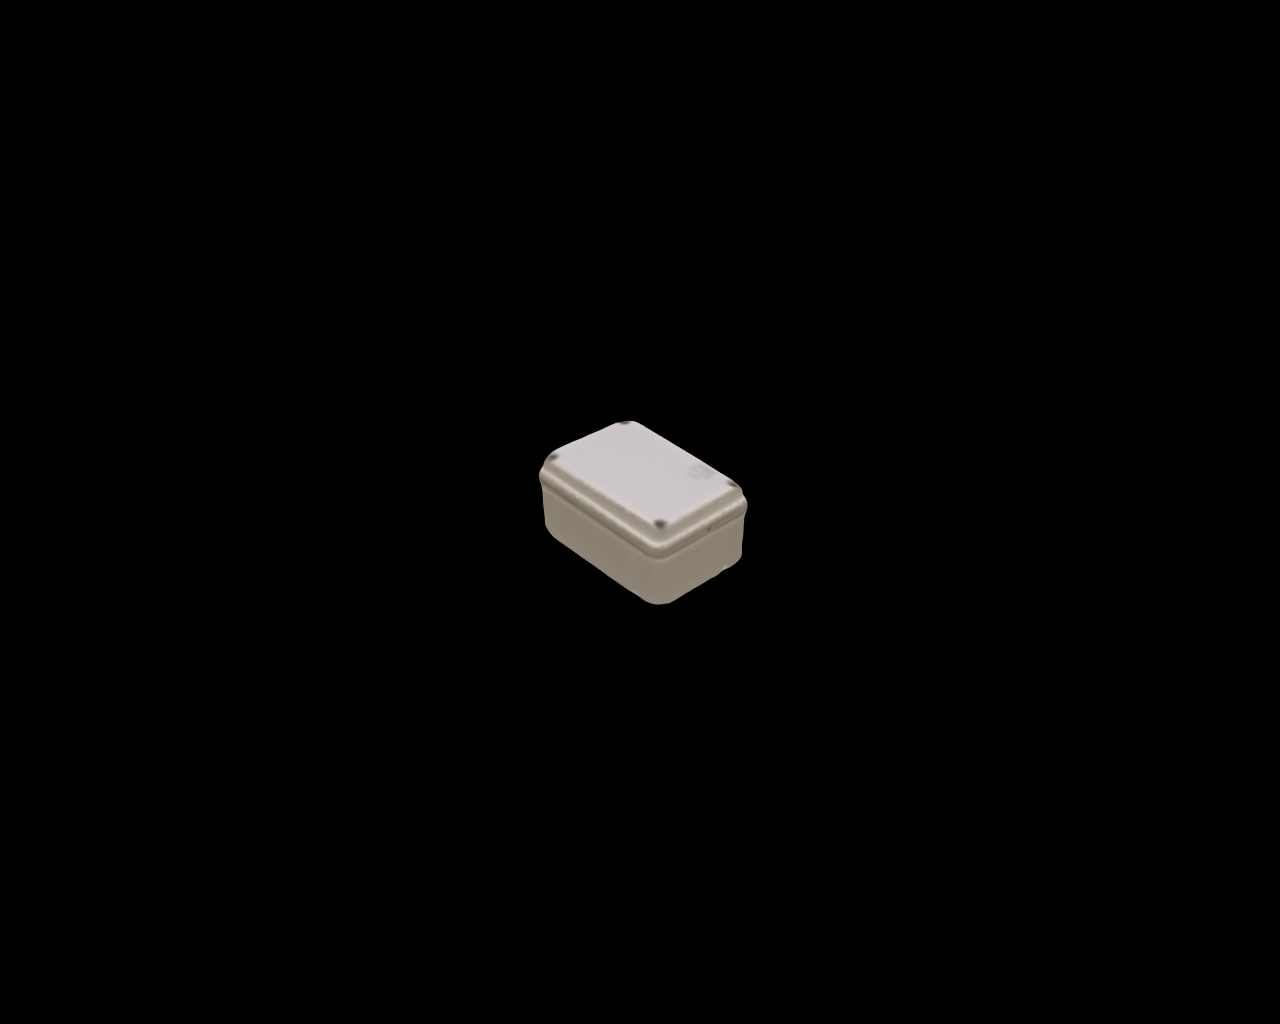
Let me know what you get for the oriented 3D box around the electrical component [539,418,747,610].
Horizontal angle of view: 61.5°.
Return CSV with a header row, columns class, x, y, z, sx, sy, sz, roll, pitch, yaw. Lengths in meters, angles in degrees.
class,x,y,z,sx,sy,sz,roll,pitch,yaw
electrical component,0.001,-0.003,0.650,0.078,0.057,0.113,-27,44,-33
